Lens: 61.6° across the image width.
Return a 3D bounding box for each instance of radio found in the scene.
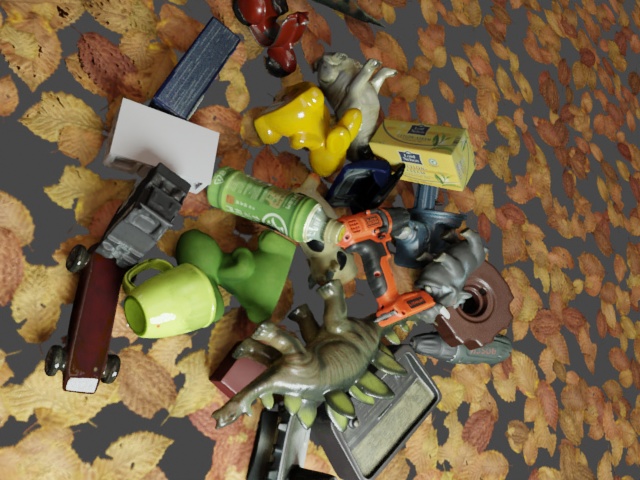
[{"bbox_3d":[0.098,0.287,0.920,0.229,0.073,0.131,-35,98,-37],"label":"radio"}]

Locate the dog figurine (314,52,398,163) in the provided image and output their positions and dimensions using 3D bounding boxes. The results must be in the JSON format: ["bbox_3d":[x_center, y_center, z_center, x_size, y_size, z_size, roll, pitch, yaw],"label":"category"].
[{"bbox_3d":[0.047,-0.251,1.033,0.121,0.173,0.190,1,108,-49],"label":"dog figurine"}]

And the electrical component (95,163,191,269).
[{"bbox_3d":[-0.240,-0.040,0.746,0.058,0.115,0.134,40,30,-25],"label":"electrical component"}]

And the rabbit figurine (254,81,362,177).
[{"bbox_3d":[-0.003,-0.191,0.953,0.173,0.162,0.122,59,40,-28],"label":"rabbit figurine"}]

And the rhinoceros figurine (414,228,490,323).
[{"bbox_3d":[0.226,0.062,0.951,0.190,0.073,0.112,-46,108,-27],"label":"rhinoceros figurine"}]

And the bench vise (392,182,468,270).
[{"bbox_3d":[0.208,-0.063,1.048,0.223,0.129,0.240,8,91,-40],"label":"bench vise"}]

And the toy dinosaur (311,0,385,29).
[{"bbox_3d":[-0.022,-0.552,1.049,0.192,0.131,0.404,-46,108,-20],"label":"toy dinosaur"}]

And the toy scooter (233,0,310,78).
[{"bbox_3d":[-0.078,-0.392,0.950,0.075,0.135,0.183,-29,93,-34],"label":"toy scooter"}]

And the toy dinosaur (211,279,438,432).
[{"bbox_3d":[0.031,0.171,0.829,0.471,0.105,0.198,-25,76,-44],"label":"toy dinosaur"}]

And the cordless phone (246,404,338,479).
[{"bbox_3d":[-0.023,0.309,0.768,0.088,0.184,0.146,22,67,-22],"label":"cordless phone"}]

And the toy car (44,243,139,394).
[{"bbox_3d":[-0.304,0.100,0.718,0.089,0.053,0.202,21,62,-40],"label":"toy car"}]

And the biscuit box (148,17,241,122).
[{"bbox_3d":[-0.204,-0.271,0.880,0.062,0.059,0.202,36,61,-20],"label":"biscuit box"}]

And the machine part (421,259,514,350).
[{"bbox_3d":[0.283,0.117,1.020,0.179,0.056,0.179,4,73,-14],"label":"machine part"}]

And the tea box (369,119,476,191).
[{"bbox_3d":[0.185,-0.155,0.972,0.068,0.170,0.098,-57,139,-19],"label":"tea box"}]

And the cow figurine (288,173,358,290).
[{"bbox_3d":[-0.002,-0.003,0.927,0.194,0.085,0.127,53,51,-13],"label":"cow figurine"}]

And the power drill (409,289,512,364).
[{"bbox_3d":[0.288,0.146,1.081,0.232,0.086,0.207,17,64,-20],"label":"power drill"}]

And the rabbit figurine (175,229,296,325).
[{"bbox_3d":[-0.144,0.053,0.821,0.170,0.121,0.159,21,72,-8],"label":"rabbit figurine"}]

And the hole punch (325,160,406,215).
[{"bbox_3d":[0.078,-0.090,0.982,0.092,0.142,0.116,38,42,10],"label":"hole punch"}]
